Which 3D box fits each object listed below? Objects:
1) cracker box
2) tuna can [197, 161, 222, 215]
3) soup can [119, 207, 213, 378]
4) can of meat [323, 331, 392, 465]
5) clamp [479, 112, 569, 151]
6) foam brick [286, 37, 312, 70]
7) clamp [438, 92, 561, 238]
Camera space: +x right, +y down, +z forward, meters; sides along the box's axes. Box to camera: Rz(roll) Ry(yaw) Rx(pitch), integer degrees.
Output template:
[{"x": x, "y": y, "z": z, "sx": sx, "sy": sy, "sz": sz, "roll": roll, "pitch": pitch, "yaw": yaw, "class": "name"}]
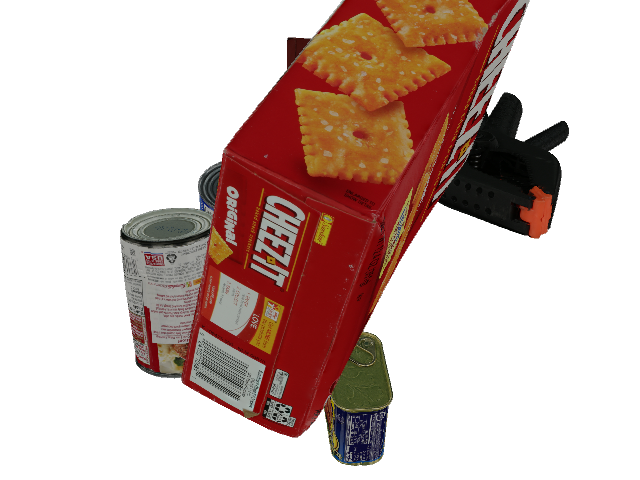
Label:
[{"x": 0.023, "y": -0.036, "z": 0.500, "sx": 0.072, "sy": 0.213, "sz": 0.164, "roll": 27, "pitch": -40, "yaw": 9, "class": "cracker box"}, {"x": -0.064, "y": -0.036, "z": 0.939, "sx": 0.086, "sy": 0.034, "sz": 0.086, "roll": 1, "pitch": 38, "yaw": -1, "class": "tuna can"}, {"x": -0.102, "y": 0.036, "z": 0.748, "sx": 0.068, "sy": 0.102, "sz": 0.068, "roll": -3, "pitch": 21, "yaw": 1, "class": "soup can"}, {"x": 0.033, "y": 0.153, "z": 1.025, "sx": 0.057, "sy": 0.084, "sz": 0.102, "roll": -3, "pitch": 39, "yaw": -6, "class": "can of meat"}, {"x": 0.191, "y": -0.096, "z": 1.167, "sx": 0.120, "sy": 0.039, "sz": 0.171, "roll": 22, "pitch": 49, "yaw": 18, "class": "clamp"}, {"x": 0.006, "y": -0.185, "z": 1.119, "sx": 0.078, "sy": 0.051, "sz": 0.053, "roll": 1, "pitch": 11, "yaw": -10, "class": "foam brick"}, {"x": 0.096, "y": -0.058, "z": 0.750, "sx": 0.164, "sy": 0.036, "sz": 0.210, "roll": -5, "pitch": 27, "yaw": -10, "class": "clamp"}]
